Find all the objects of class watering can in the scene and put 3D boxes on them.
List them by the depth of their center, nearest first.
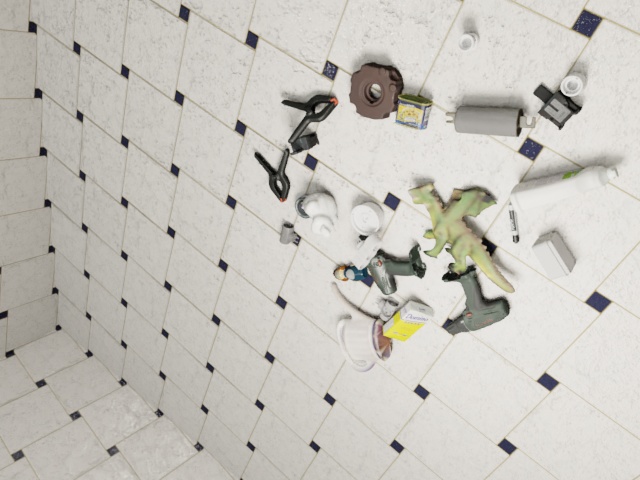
[{"bbox_3d":[0.149,0.326,1.909,0.223,0.105,0.346,-9,95,37],"label":"watering can"}]

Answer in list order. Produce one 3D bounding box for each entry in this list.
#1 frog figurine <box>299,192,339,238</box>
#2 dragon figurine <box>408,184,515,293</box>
[{"bbox_3d":[0.005,-0.090,1.781,0.122,0.163,0.135,-42,120,12],"label":"frog figurine"},{"bbox_3d":[0.437,-0.037,1.537,0.413,0.123,0.238,30,117,21],"label":"dragon figurine"}]
